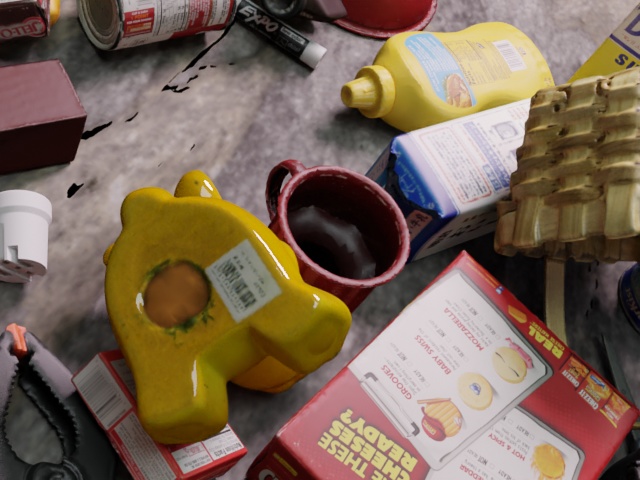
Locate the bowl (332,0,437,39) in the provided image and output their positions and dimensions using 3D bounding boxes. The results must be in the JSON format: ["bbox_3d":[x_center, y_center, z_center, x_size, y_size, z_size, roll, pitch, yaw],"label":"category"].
[{"bbox_3d":[0.043,-0.255,0.939,0.162,0.055,0.162,13,53,-19],"label":"bowl"}]

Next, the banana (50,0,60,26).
[{"bbox_3d":[-0.206,-0.238,0.799,0.037,0.070,0.197,45,45,-50],"label":"banana"}]

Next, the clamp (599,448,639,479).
[{"bbox_3d":[0.212,0.147,0.671,0.039,0.172,0.120,32,40,-5],"label":"clamp"}]

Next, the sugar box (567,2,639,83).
[{"bbox_3d":[0.261,-0.124,0.874,0.048,0.176,0.093,-30,74,-38],"label":"sugar box"}]

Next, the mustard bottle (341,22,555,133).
[{"bbox_3d":[0.099,-0.129,0.876,0.191,0.058,0.096,-12,64,-33],"label":"mustard bottle"}]

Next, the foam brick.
[{"bbox_3d":[-0.200,-0.079,0.695,0.078,0.053,0.051,-15,65,-34],"label":"foam brick"}]

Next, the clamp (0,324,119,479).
[{"bbox_3d":[-0.153,0.143,0.570,0.164,0.036,0.210,-8,60,-40],"label":"clamp"}]

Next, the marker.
[{"bbox_3d":[-0.050,-0.179,0.861,0.121,0.020,0.020,33,49,-2],"label":"marker"}]

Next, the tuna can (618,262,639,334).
[{"bbox_3d":[0.287,0.047,0.863,0.086,0.034,0.086,13,53,-18],"label":"tuna can"}]

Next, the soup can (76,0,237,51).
[{"bbox_3d":[-0.122,-0.182,0.796,0.102,0.069,0.068,-19,68,-34],"label":"soup can"}]

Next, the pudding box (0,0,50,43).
[{"bbox_3d":[-0.241,-0.175,0.725,0.113,0.039,0.090,-7,57,-2],"label":"pudding box"}]

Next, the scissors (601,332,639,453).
[{"bbox_3d":[0.253,0.165,0.776,0.096,0.016,0.201,18,52,-17],"label":"scissors"}]

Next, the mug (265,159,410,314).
[{"bbox_3d":[-0.005,0.001,0.717,0.093,0.082,0.117,-19,68,-35],"label":"mug"}]

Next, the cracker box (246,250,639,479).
[{"bbox_3d":[0.083,0.129,0.680,0.164,0.072,0.213,43,51,8],"label":"cracker box"}]

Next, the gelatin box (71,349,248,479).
[{"bbox_3d":[-0.092,0.103,0.618,0.089,0.030,0.073,53,21,14],"label":"gelatin box"}]
